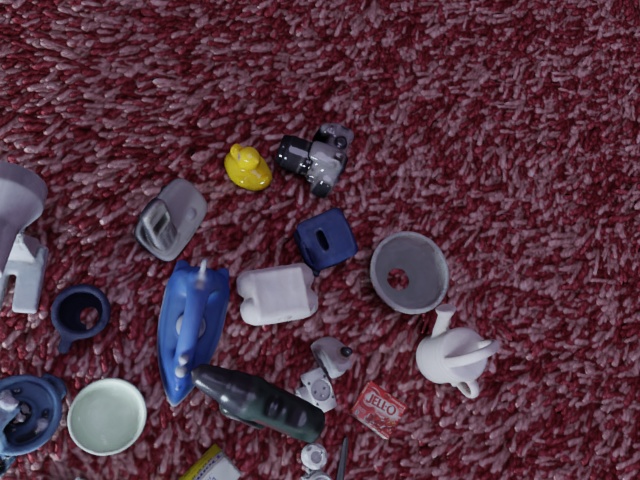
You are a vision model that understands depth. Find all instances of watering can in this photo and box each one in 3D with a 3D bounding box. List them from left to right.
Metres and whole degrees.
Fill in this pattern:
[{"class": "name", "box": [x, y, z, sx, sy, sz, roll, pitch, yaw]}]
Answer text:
[{"class": "watering can", "box": [0.258, 0.209, 1.075, 0.101, 0.194, 0.173, -40, 88, -21]}]

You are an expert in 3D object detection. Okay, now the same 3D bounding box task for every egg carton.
[{"class": "egg carton", "box": [-0.080, 0.103, 1.082, 0.150, 0.069, 0.107, -9, 77, -17]}]

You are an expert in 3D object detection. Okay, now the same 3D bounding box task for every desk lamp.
[{"class": "desk lamp", "box": [-0.506, 0.001, 0.921, 0.118, 0.213, 0.203, 5, 74, -13]}]

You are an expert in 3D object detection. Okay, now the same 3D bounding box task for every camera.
[{"class": "camera", "box": [-0.013, -0.180, 1.161, 0.137, 0.100, 0.143, 20, 71, -8]}]

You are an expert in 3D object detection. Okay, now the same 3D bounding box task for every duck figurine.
[{"class": "duck figurine", "box": [-0.138, -0.149, 1.128, 0.104, 0.086, 0.077, 38, 69, -2]}]

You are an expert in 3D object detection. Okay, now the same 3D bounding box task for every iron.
[{"class": "iron", "box": [-0.224, 0.157, 0.991, 0.119, 0.141, 0.258, 11, 72, -11]}]

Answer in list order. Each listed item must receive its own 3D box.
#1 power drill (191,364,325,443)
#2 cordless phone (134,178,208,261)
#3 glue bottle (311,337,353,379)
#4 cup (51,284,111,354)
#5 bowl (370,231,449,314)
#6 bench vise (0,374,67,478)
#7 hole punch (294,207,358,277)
[{"class": "power drill", "box": [-0.111, 0.270, 0.954, 0.230, 0.208, 0.076, 24, 70, -7]}, {"class": "cordless phone", "box": [-0.264, -0.051, 1.015, 0.094, 0.185, 0.148, 30, 70, -5]}, {"class": "glue bottle", "box": [0.029, 0.207, 1.027, 0.037, 0.173, 0.078, -23, 81, -19]}, {"class": "cup", "box": [-0.405, 0.140, 0.973, 0.092, 0.095, 0.118, 21, 71, -8]}, {"class": "bowl", "box": [0.170, 0.071, 1.154, 0.168, 0.074, 0.167, 4, 74, -14]}, {"class": "bench vise", "box": [-0.468, 0.294, 0.847, 0.121, 0.219, 0.207, 22, 71, -8]}, {"class": "hole punch", "box": [0.010, 0.004, 1.122, 0.101, 0.091, 0.108, -21, 81, -19]}]
